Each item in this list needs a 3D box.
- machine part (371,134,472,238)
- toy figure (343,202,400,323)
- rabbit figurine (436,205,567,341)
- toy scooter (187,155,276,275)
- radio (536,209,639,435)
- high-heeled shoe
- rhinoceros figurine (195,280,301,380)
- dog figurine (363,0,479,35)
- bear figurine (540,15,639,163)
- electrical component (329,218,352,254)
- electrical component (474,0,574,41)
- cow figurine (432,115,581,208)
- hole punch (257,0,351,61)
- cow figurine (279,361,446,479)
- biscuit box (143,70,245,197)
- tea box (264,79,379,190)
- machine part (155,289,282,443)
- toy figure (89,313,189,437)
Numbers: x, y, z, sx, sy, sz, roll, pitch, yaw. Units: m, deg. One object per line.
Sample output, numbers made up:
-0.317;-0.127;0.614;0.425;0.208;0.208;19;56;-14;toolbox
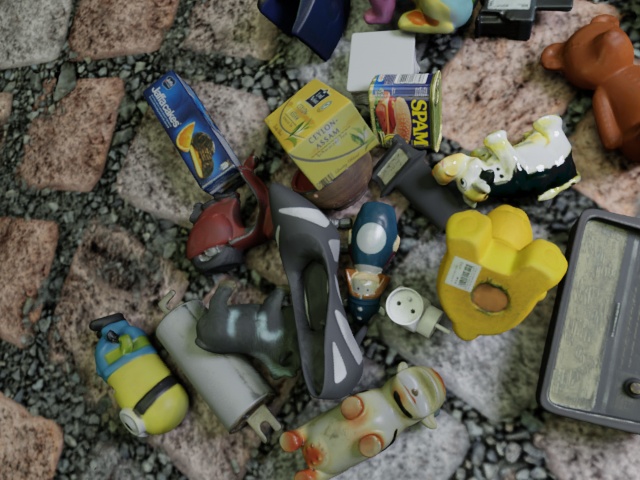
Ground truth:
0.128;-0.065;0.693;0.139;0.039;0.084;45;122;14;machine part
0.062;0.029;0.692;0.064;0.057;0.154;3;79;40;toy figure
0.205;0.031;0.612;0.122;0.173;0.162;13;126;19;rabbit figurine
-0.111;-0.037;0.737;0.184;0.075;0.135;-21;80;14;toy scooter
0.328;0.092;0.593;0.131;0.073;0.229;13;82;18;radio
-0.023;0.056;0.613;0.086;0.145;0.248;-34;89;34;high-heeled shoe
-0.058;0.117;0.672;0.190;0.073;0.112;12;50;-9;rhinoceros figurine
0.108;-0.383;0.671;0.192;0.219;0.108;22;58;30;dog figurine
0.361;-0.190;0.623;0.120;0.132;0.196;-27;78;2;bear figurine
-0.002;-0.002;0.734;0.094;0.021;0.063;-5;76;15;electrical component
0.270;-0.311;0.715;0.119;0.047;0.075;5;80;16;electrical component
0.226;-0.081;0.654;0.167;0.068;0.098;-20;80;-4;cow figurine
-0.007;-0.329;0.757;0.116;0.142;0.092;-47;68;16;hole punch
0.062;0.211;0.627;0.195;0.127;0.085;-37;70;20;cow figurine
-0.186;-0.157;0.801;0.063;0.059;0.203;-36;71;5;biscuit box
-0.004;-0.142;0.695;0.098;0.068;0.170;-40;28;3;tea box
-0.139;0.163;0.706;0.079;0.079;0.243;-45;71;2;machine part
-0.248;0.180;0.731;0.089;0.082;0.180;-36;68;8;toy figure
